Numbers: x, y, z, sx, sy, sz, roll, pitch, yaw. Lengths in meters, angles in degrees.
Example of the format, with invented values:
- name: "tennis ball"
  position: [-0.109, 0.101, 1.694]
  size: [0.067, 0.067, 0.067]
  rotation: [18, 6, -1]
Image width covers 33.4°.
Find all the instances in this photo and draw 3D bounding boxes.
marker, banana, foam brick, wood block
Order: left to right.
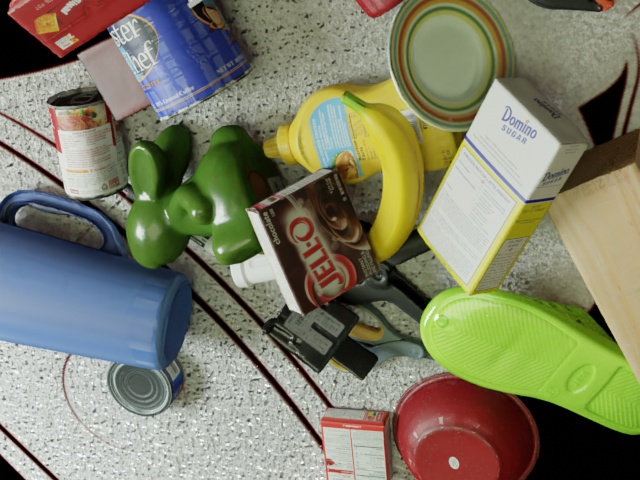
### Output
- name: "foam brick"
  position: [-0.192, -0.168, 1.063]
  size: [0.051, 0.053, 0.078]
  rotation: [-22, 107, 26]
- name: "marker"
  position: [-0.157, -0.024, 1.139]
  size: [0.121, 0.020, 0.020]
  rotation: [33, 120, 1]
- name: "banana"
  position: [0.063, -0.051, 0.985]
  size: [0.070, 0.037, 0.198]
  rotation: [15, 133, 27]
- name: "wood block"
  position: [0.291, 0.018, 0.969]
  size: [0.090, 0.090, 0.206]
  rotation: [-24, 106, 27]

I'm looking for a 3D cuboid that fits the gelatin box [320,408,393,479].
- name: "gelatin box"
  position: [0.042, 0.232, 1.190]
  size: [0.073, 0.030, 0.089]
  rotation: [2, 117, 17]

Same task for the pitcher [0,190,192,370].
- name: "pitcher"
  position: [-0.266, 0.053, 1.160]
  size: [0.243, 0.145, 0.149]
  rotation: [12, 130, 9]

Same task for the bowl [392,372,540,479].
- name: "bowl"
  position: [0.150, 0.223, 1.135]
  size: [0.162, 0.055, 0.162]
  rotation: [8, 116, 15]

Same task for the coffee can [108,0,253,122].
- name: "coffee can"
  position: [-0.141, -0.197, 1.002]
  size: [0.103, 0.102, 0.140]
  rotation: [-22, 106, 26]

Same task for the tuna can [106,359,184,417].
- name: "tuna can"
  position: [-0.203, 0.161, 1.235]
  size: [0.086, 0.033, 0.086]
  rotation: [7, 116, 15]

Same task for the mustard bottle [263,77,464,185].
- name: "mustard bottle"
  position: [0.035, -0.103, 1.014]
  size: [0.192, 0.058, 0.096]
  rotation: [-9, 109, 22]

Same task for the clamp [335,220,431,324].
- name: "clamp"
  position: [0.069, 0.037, 1.083]
  size: [0.210, 0.036, 0.164]
  rotation: [3, 117, 17]

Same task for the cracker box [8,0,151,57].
- name: "cracker box"
  position: [-0.179, -0.284, 0.912]
  size: [0.164, 0.213, 0.072]
  rotation: [-25, 138, 27]

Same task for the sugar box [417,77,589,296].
- name: "sugar box"
  position: [0.156, -0.046, 0.938]
  size: [0.093, 0.048, 0.176]
  rotation: [54, 133, 32]

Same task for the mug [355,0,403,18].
- name: "mug"
  position: [0.060, -0.255, 0.925]
  size: [0.117, 0.093, 0.081]
  rotation: [-43, 104, -7]

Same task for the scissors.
- name: "scissors"
  position: [0.088, 0.128, 1.131]
  size: [0.202, 0.016, 0.096]
  rotation: [28, 119, 5]

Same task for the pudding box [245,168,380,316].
- name: "pudding box"
  position: [-0.006, 0.001, 0.999]
  size: [0.039, 0.090, 0.113]
  rotation: [8, 125, 65]

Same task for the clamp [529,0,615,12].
- name: "clamp"
  position: [0.173, -0.246, 0.896]
  size: [0.120, 0.039, 0.171]
  rotation: [-38, 104, 16]

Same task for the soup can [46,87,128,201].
- name: "soup can"
  position: [-0.239, -0.100, 1.102]
  size: [0.069, 0.068, 0.102]
  rotation: [2, 116, 17]
